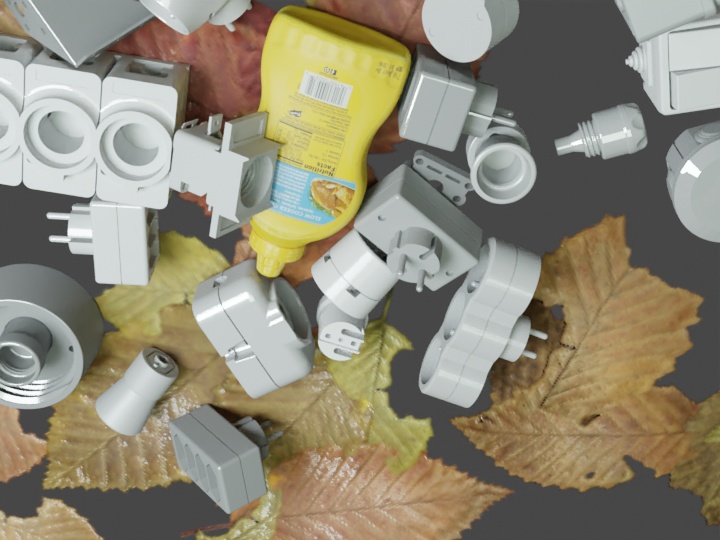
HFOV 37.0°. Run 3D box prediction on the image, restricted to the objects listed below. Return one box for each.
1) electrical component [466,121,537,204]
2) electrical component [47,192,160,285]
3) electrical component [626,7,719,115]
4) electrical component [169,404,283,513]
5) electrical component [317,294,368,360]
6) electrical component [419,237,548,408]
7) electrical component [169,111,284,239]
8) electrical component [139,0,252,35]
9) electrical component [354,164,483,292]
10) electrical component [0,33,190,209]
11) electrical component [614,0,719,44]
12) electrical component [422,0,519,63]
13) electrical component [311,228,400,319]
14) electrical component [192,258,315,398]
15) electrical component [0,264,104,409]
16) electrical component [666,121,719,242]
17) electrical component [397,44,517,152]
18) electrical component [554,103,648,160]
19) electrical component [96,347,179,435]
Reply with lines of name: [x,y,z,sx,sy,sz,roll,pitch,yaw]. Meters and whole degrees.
electrical component: [0.097,-0.077,0.748,0.045,0.055,0.045,0,118,1]
electrical component: [-0.189,-0.029,0.785,0.077,0.047,0.065,3,118,0]
electrical component: [0.226,-0.141,0.708,0.096,0.061,0.061,-8,118,5]
electrical component: [-0.099,0.142,0.866,0.076,0.083,0.047,-24,122,-29]
electrical component: [-0.014,0.042,0.820,0.040,0.046,0.040,1,118,1]
electrical component: [0.105,0.046,0.816,0.074,0.052,0.138,20,117,-9]
electrical component: [-0.091,-0.068,0.718,0.064,0.042,0.081,23,117,23]
electrical component: [-0.096,-0.185,0.695,0.077,0.043,0.079,-54,146,-6]
electrical component: [0.040,-0.017,0.762,0.083,0.075,0.047,38,130,-23]
electrical component: [-0.199,-0.102,0.738,0.150,0.061,0.089,9,118,-4]
electrical component: [0.167,-0.207,0.647,0.056,0.108,0.108,-21,116,15]
electrical component: [0.061,-0.192,0.661,0.052,0.074,0.138,23,134,28]
electrical component: [0.000,0.000,0.793,0.055,0.055,0.047,39,109,-18]
electrical component: [-0.076,0.042,0.817,0.059,0.053,0.095,-25,115,14]
electrical component: [-0.257,0.056,0.824,0.108,0.060,0.108,0,118,1]
electrical component: [0.256,-0.064,0.755,0.080,0.051,0.080,1,118,1]
electrical component: [0.069,-0.112,0.724,0.077,0.065,0.047,15,118,-7]
electrical component: [0.167,-0.093,0.750,0.061,0.035,0.035,-14,117,11]
electrical component: [-0.174,0.094,0.855,0.044,0.044,0.065,34,109,-16]
